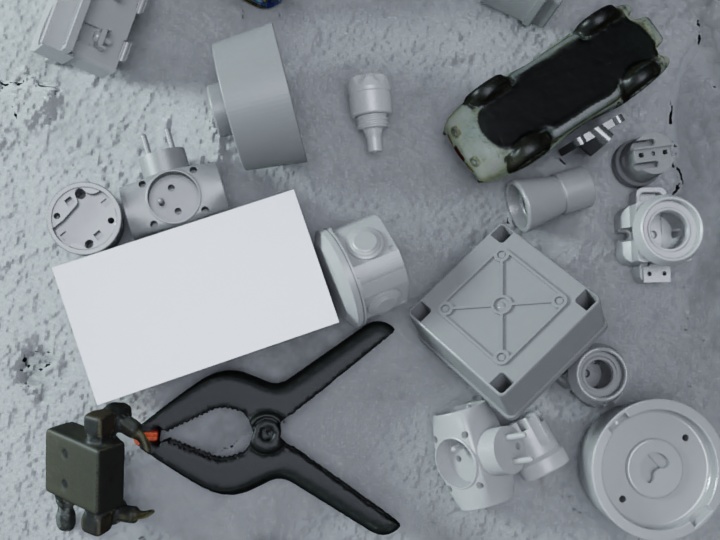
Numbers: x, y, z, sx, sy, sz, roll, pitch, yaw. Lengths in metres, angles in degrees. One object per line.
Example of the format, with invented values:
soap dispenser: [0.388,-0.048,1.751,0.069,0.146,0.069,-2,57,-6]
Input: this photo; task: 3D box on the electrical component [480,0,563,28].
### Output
electrical component: [0.150,-0.262,0.869,0.057,0.078,0.113,25,83,-1]

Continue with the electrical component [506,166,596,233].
electrical component: [0.157,-0.060,0.872,0.065,0.044,0.044,-17,87,-12]

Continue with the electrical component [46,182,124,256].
electrical component: [-0.208,-0.037,0.824,0.055,0.047,0.055,1,85,-6]

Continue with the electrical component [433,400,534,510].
electrical component: [0.101,0.141,0.832,0.044,0.079,0.077,-14,86,-44]

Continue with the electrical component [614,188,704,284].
electrical component: [0.242,-0.030,0.870,0.058,0.057,0.078,-1,85,-7]

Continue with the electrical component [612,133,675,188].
electrical component: [0.232,-0.091,0.880,0.040,0.046,0.040,1,83,-6]

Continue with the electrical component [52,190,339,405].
electrical component: [-0.123,0.021,0.822,0.186,0.060,0.105,-19,88,-8]

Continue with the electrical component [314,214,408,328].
electrical component: [0.000,0.000,0.830,0.051,0.080,0.080,-22,88,-13]

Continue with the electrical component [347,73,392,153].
electrical component: [0.009,-0.125,0.863,0.035,0.035,0.061,-6,88,-7]

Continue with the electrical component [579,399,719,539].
electrical component: [0.226,0.155,0.851,0.108,0.060,0.108,1,85,-6]

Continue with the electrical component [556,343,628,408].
electrical component: [0.184,0.082,0.855,0.066,0.055,0.048,38,83,-2]

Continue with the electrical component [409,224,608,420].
electrical component: [0.113,0.039,0.827,0.109,0.056,0.109,-43,58,-8]

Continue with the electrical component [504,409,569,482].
electrical component: [0.138,0.139,0.854,0.040,0.040,0.046,-26,83,-8]

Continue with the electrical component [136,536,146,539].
electrical component: [-0.162,0.235,0.808,0.045,0.045,0.055,-42,91,-8]

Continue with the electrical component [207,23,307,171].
electrical component: [-0.082,-0.127,0.819,0.060,0.108,0.108,-14,87,-1]

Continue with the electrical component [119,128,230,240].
electrical component: [-0.149,-0.071,0.835,0.077,0.044,0.079,-16,87,-8]

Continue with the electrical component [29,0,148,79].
electrical component: [-0.200,-0.215,0.831,0.063,0.079,0.121,21,83,-26]
